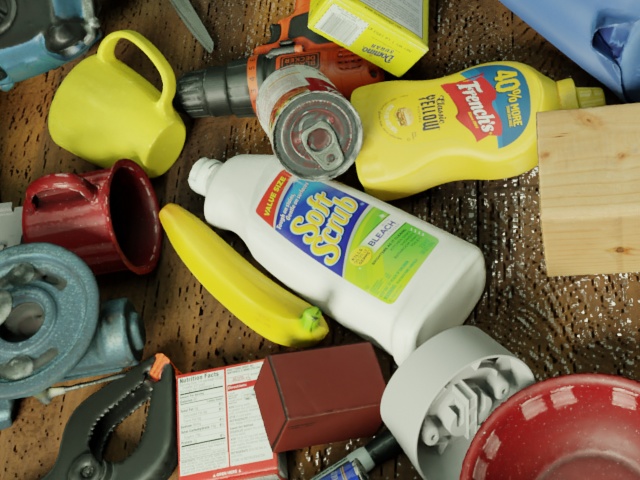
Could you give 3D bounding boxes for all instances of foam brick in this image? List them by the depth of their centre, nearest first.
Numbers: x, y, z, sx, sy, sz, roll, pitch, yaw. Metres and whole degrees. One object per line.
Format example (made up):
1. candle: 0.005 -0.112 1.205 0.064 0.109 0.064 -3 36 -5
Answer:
1. foam brick: 0.001 0.106 0.730 0.078 0.053 0.051 -5 56 -20

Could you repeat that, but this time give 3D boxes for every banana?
1. banana: -0.053 0.032 0.799 0.037 0.069 0.198 -32 42 -28

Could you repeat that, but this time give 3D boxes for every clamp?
1. clamp: -0.170 0.174 0.768 0.165 0.036 0.210 12 63 23

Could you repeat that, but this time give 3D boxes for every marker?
1. marker: 0.007 0.166 0.732 0.121 0.020 0.020 -32 57 -4

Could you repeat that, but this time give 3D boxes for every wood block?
1. wood block: 0.257 -0.037 0.734 0.206 0.090 0.090 -4 60 14

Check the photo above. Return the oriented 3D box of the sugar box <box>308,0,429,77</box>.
1. sugar box: 0.043 -0.225 0.881 0.048 0.093 0.176 -42 32 41

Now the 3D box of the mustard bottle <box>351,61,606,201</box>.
1. mustard bottle: 0.122 -0.090 0.823 0.192 0.058 0.096 -10 57 10

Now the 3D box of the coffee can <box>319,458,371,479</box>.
1. coffee can: -0.015 0.214 0.661 0.140 0.102 0.103 -28 57 -1

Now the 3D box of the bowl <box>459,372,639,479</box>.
1. bowl: 0.169 0.166 0.662 0.162 0.055 0.162 -7 59 12

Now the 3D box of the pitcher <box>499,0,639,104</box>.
1. pitcher: 0.211 -0.219 0.842 0.145 0.149 0.243 -47 55 5

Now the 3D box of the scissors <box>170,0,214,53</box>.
1. scissors: -0.131 -0.255 1.018 0.096 0.016 0.202 -44 59 -11

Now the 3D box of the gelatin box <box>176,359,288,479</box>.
1. gelatin box: -0.064 0.134 0.765 0.073 0.030 0.089 -13 56 10

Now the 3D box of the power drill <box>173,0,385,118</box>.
1. power drill: -0.036 -0.190 0.930 0.184 0.057 0.187 -5 63 9

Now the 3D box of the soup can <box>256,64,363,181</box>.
1. soup can: -0.011 -0.092 0.816 0.068 0.068 0.102 -27 23 0

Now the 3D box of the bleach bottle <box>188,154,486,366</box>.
1. bleach bottle: -0.005 0.001 0.805 0.251 0.068 0.102 27 63 30

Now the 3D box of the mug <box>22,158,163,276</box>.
1. mug: -0.186 -0.017 0.840 0.082 0.117 0.093 -9 63 17
